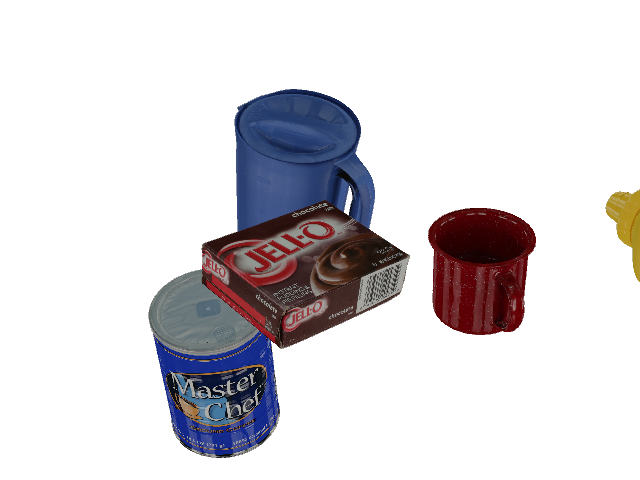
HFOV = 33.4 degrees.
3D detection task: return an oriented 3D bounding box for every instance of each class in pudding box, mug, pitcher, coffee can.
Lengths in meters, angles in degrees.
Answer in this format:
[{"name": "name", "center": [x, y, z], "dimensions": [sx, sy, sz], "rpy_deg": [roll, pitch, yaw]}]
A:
[{"name": "pudding box", "center": [-0.011, 0.020, 0.723], "dimensions": [0.113, 0.039, 0.090], "rpy_deg": [-19, 41, -37]}, {"name": "mug", "center": [0.146, 0.035, 0.937], "dimensions": [0.093, 0.081, 0.117], "rpy_deg": [-15, 35, -18]}, {"name": "pitcher", "center": [-0.025, -0.030, 1.182], "dimensions": [0.145, 0.243, 0.149], "rpy_deg": [1, 41, -6]}, {"name": "coffee can", "center": [-0.092, 0.110, 0.955], "dimensions": [0.103, 0.140, 0.103], "rpy_deg": [-2, 40, 2]}]

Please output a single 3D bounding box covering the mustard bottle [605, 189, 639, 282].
[{"name": "mustard bottle", "center": [0.249, 0.014, 0.643], "dimensions": [0.096, 0.058, 0.192], "rpy_deg": [-23, 35, -25]}]
